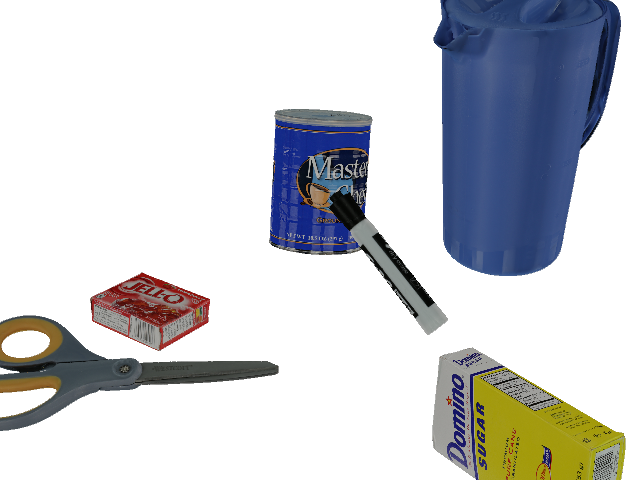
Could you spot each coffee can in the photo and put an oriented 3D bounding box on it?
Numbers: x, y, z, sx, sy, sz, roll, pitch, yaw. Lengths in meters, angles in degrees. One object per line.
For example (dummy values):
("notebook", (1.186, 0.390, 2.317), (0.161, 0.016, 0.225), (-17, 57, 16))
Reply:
("coffee can", (-0.001, -0.064, 1.132), (0.103, 0.140, 0.103), (3, 12, -1))

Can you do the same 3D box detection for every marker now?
("marker", (0.046, 0.014, 0.759), (0.020, 0.121, 0.020), (-37, -7, -6))

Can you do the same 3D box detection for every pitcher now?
("pitcher", (0.175, -0.098, 0.926), (0.149, 0.243, 0.145), (6, 32, 11))

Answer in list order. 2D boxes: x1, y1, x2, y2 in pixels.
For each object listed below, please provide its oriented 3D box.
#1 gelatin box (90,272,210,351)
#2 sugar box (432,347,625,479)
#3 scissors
("gelatin box", (-0.162, 0.066, 1.018), (0.089, 0.030, 0.073), (19, 28, 29))
("sugar box", (0.162, 0.164, 0.863), (0.048, 0.093, 0.176), (-11, 23, -34))
("scissors", (-0.135, 0.073, 0.688), (0.201, 0.016, 0.096), (-13, 45, -8))
